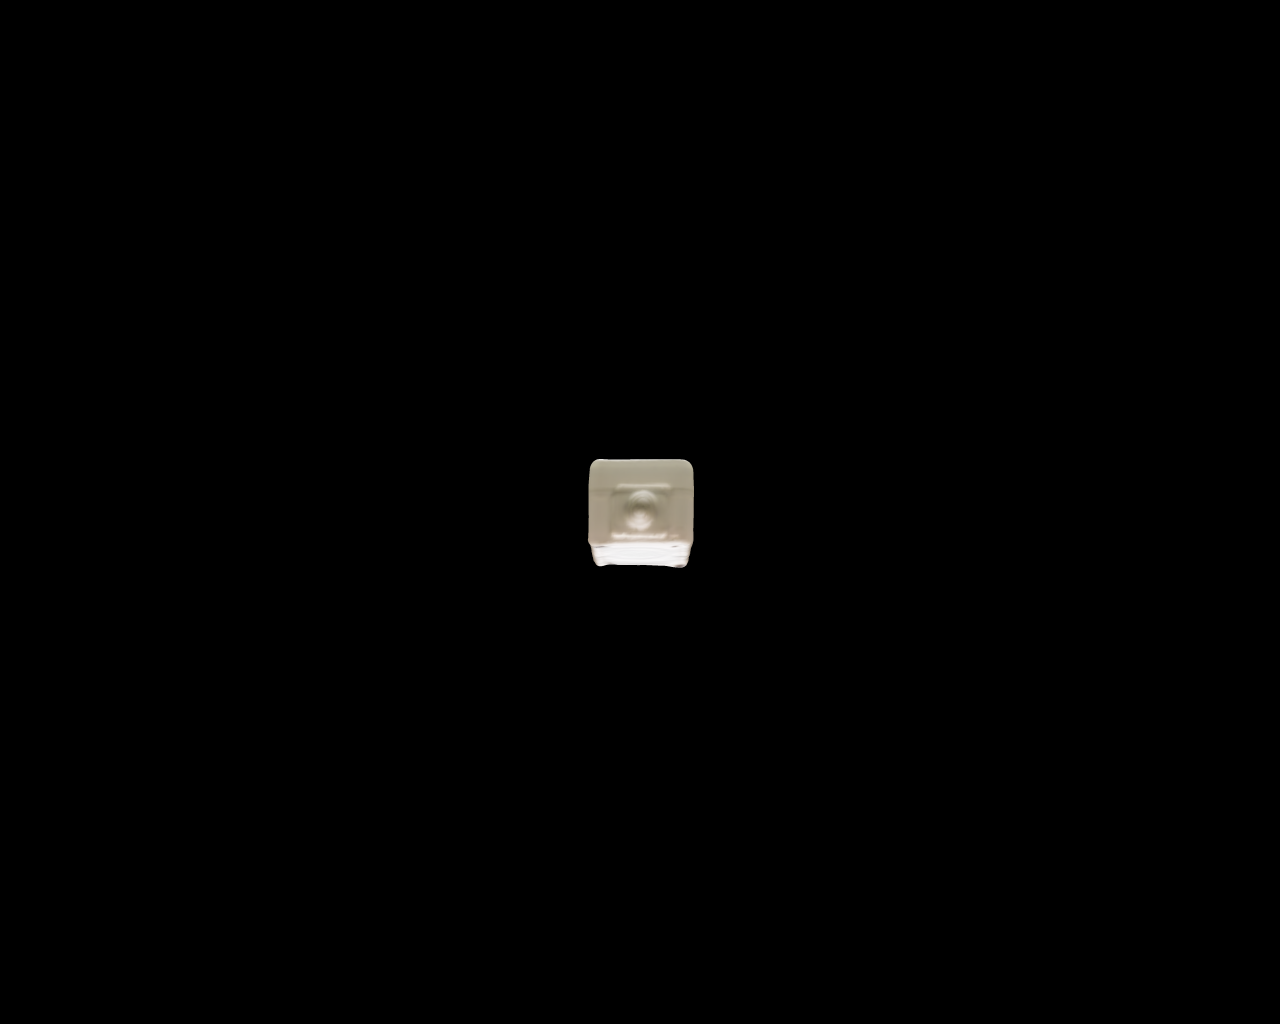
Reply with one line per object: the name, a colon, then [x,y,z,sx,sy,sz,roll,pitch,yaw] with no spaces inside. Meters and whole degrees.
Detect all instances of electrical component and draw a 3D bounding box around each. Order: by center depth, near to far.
electrical component: [0.001,-0.003,0.650,0.062,0.061,0.096,0,-13,0]
